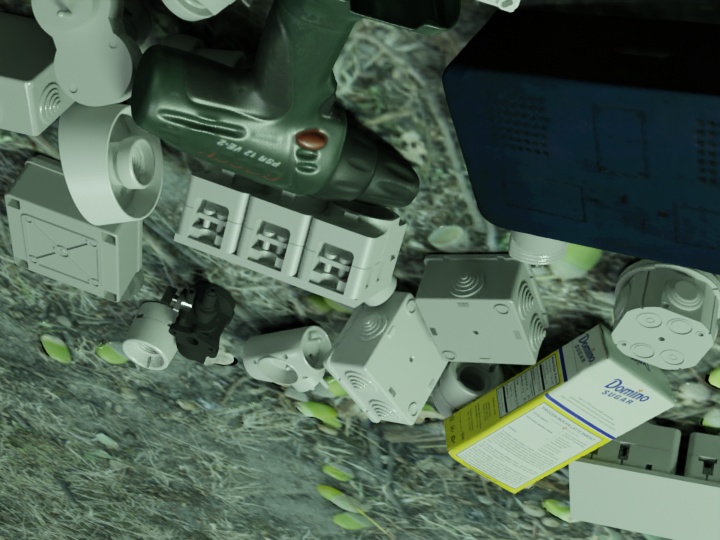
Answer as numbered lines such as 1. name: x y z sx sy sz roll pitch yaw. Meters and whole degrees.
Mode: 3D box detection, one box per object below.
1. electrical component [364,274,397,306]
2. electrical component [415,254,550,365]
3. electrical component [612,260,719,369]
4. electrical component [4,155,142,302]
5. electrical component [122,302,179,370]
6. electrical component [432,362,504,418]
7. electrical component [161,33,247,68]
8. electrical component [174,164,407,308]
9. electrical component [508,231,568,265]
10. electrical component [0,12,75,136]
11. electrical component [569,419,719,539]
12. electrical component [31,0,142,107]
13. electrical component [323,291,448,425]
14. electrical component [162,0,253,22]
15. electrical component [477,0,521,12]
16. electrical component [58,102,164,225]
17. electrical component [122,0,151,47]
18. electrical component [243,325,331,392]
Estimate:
1. electrical component: 0.000 0.000 0.895 0.044 0.044 0.065 -15 134 39
2. electrical component: 0.099 0.034 0.878 0.100 0.048 0.099 0 139 27
3. electrical component: 0.230 0.033 0.808 0.080 0.051 0.080 14 143 11
4. electrical component: -0.255 -0.036 0.967 0.109 0.056 0.108 20 143 3
5. electrical component: -0.206 0.067 1.078 0.055 0.047 0.055 14 143 11
6. electrical component: 0.098 0.103 0.963 0.055 0.055 0.047 22 140 0
7. electrical component: -0.115 -0.142 0.772 0.055 0.045 0.045 18 143 6
8. electrical component: -0.050 -0.034 0.817 0.150 0.089 0.061 20 106 14
9. electrical component: 0.132 -0.034 0.782 0.043 0.043 0.081 14 143 11
10. electrical component: -0.258 -0.146 0.798 0.100 0.099 0.048 14 130 12
11. electrical component: 0.287 0.190 0.967 0.186 0.060 0.105 8 141 19
12. electrical component: -0.187 -0.174 0.698 0.052 0.073 0.138 -15 100 5
13. electrical component: 0.028 0.075 0.926 0.048 0.099 0.099 3 141 44
14. electrical component: -0.100 -0.194 0.701 0.055 0.048 0.066 -26 122 36
15. electrical component: 0.073 -0.203 0.587 0.062 0.061 0.096 19 143 6
16. electrical component: -0.199 -0.085 0.848 0.064 0.099 0.099 0 138 18
17. electrical component: -0.186 -0.170 0.773 0.055 0.047 0.055 14 143 11
18. electrical component: -0.060 0.091 1.035 0.077 0.044 0.079 -12 132 37
